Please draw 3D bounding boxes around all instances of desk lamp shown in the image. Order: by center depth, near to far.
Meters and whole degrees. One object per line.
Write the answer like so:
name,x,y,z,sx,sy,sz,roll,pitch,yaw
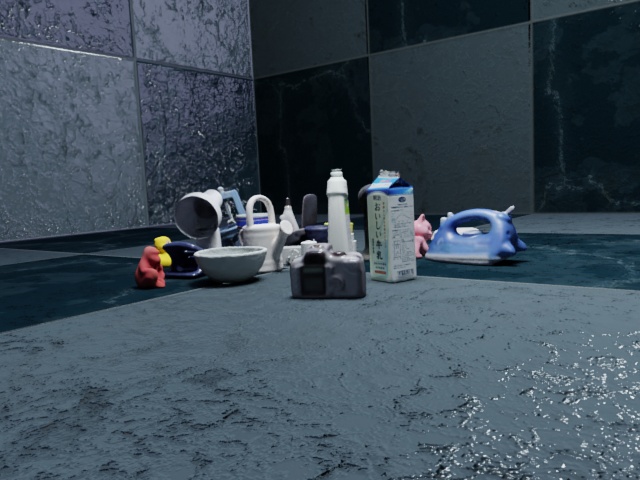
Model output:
desk lamp,-0.308,-0.030,1.564,0.118,0.213,0.203,-2,6,7

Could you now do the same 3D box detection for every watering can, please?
watering can,-0.141,-0.018,1.462,0.172,0.194,0.101,-1,6,18

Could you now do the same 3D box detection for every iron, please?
iron,0.379,-0.015,1.448,0.257,0.141,0.119,2,7,38

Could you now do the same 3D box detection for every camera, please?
camera,0.024,0.054,1.130,0.143,0.101,0.137,-1,6,13

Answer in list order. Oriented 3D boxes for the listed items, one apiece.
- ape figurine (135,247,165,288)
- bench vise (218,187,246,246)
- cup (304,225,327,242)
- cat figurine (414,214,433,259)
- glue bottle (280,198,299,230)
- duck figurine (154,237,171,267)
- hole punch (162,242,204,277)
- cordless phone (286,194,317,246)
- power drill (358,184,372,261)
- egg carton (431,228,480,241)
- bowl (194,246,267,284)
ape figurine,-0.382,0.061,1.300,0.076,0.092,0.078,-1,6,18
bench vise,-0.245,-0.057,1.774,0.208,0.220,0.121,-6,7,-31
cup,0.015,0.006,1.652,0.117,0.095,0.092,-1,6,18
cat figurine,0.273,-0.013,1.604,0.067,0.118,0.128,1,7,34
glue bottle,-0.108,-0.058,1.966,0.078,0.173,0.037,-3,6,-2
duck figurine,-0.455,0.034,1.642,0.105,0.086,0.077,-5,6,-18
hole punch,-0.330,0.045,1.436,0.108,0.091,0.101,0,6,25
cordless phone,-0.057,-0.045,1.742,0.093,0.185,0.148,2,7,38
power drill,0.143,-0.051,1.586,0.075,0.208,0.229,-3,6,1
egg carton,0.394,0.003,1.635,0.150,0.069,0.107,-2,6,7
bowl,-0.203,0.059,1.317,0.167,0.075,0.167,-3,6,1
